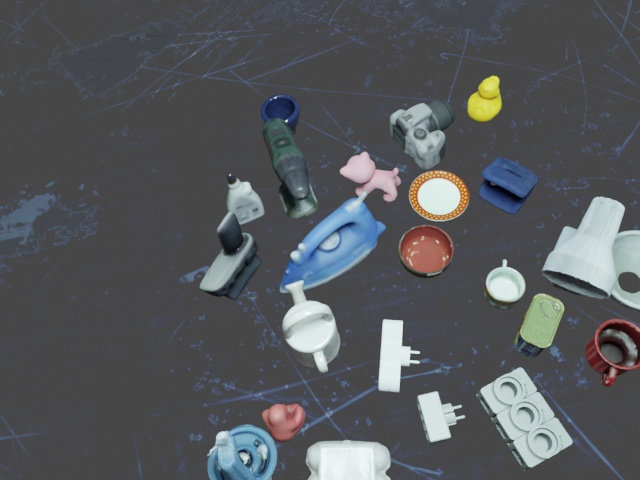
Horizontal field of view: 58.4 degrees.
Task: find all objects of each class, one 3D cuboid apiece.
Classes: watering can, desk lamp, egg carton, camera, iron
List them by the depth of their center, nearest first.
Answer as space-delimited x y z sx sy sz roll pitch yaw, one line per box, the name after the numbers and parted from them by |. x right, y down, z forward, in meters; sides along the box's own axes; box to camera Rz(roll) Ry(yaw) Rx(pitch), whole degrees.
0.050 0.408 1.005 0.150 0.069 0.107 -3 63 5 | egg carton
-0.024 0.160 1.068 0.101 0.194 0.172 -39 66 -13 | watering can
0.491 0.026 1.069 0.117 0.214 0.203 23 68 17 | desk lamp
0.011 0.004 1.172 0.258 0.141 0.118 -39 66 -13 | iron
0.246 -0.259 1.302 0.137 0.101 0.143 -32 64 -10 | camera

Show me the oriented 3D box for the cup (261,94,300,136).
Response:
-0.086 -0.270 1.346 0.091 0.095 0.117 -7 63 3 | cup

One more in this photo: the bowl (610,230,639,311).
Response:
0.615 0.070 1.112 0.167 0.075 0.167 -2 63 5 | bowl

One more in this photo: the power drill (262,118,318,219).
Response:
-0.058 -0.135 1.212 0.075 0.209 0.229 -20 63 -4 | power drill

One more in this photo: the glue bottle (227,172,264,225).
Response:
-0.171 -0.094 1.223 0.078 0.173 0.037 -22 63 -5 | glue bottle

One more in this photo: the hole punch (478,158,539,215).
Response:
0.403 -0.129 1.225 0.108 0.091 0.101 31 71 20 | hole punch

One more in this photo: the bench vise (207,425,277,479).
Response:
-0.114 0.395 0.945 0.121 0.220 0.207 -32 64 -10 | bench vise

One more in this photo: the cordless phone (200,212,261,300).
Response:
-0.196 0.030 1.157 0.094 0.185 0.148 21 68 16 | cordless phone

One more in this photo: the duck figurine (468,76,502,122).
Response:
0.387 -0.335 1.334 0.077 0.086 0.105 26 69 18 | duck figurine

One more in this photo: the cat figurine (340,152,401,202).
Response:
0.111 -0.146 1.250 0.127 0.118 0.067 8 64 10 | cat figurine

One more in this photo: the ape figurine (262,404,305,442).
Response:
-0.071 0.326 1.047 0.077 0.092 0.076 13 66 13 | ape figurine
